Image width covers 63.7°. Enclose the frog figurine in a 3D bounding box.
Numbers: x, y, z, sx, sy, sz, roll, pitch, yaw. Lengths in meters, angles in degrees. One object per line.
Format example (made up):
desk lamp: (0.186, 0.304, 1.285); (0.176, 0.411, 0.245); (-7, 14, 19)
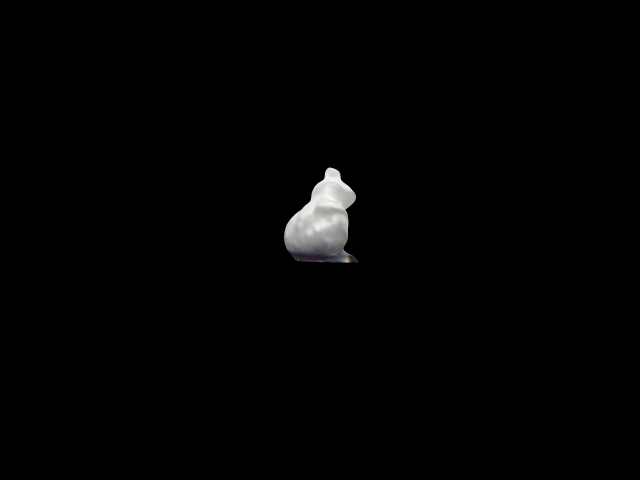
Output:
frog figurine: (0.003, -0.043, 0.850); (0.123, 0.160, 0.137); (1, -2, -11)
